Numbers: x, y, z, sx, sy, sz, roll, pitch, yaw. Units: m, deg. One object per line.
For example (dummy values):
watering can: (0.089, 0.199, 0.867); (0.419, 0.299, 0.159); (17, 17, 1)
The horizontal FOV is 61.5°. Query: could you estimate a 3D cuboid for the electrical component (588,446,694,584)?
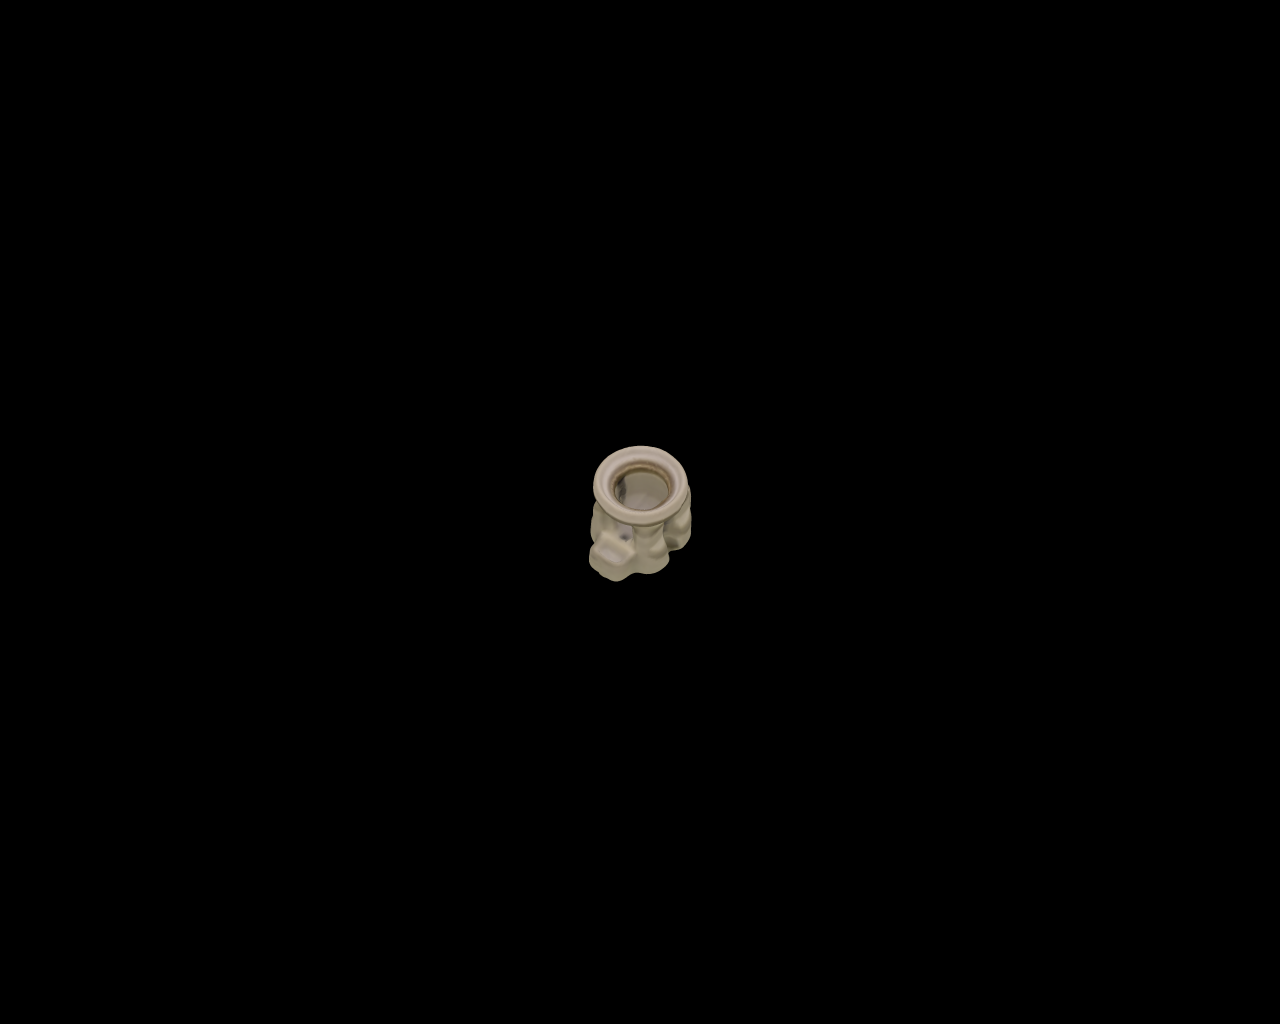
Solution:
electrical component: (0.001, -0.003, 0.650); (0.058, 0.078, 0.056); (32, -32, 22)
